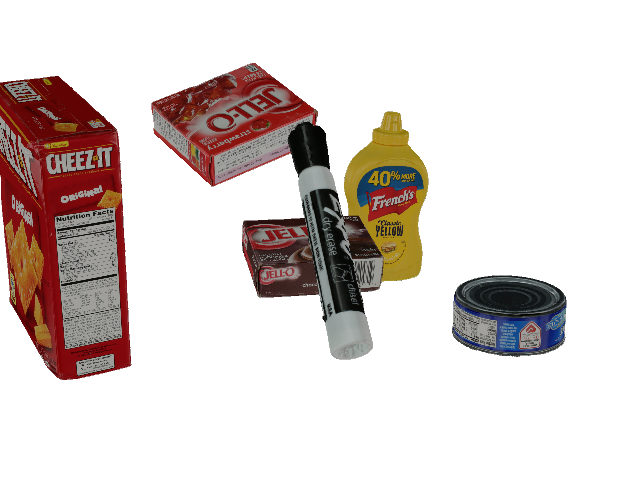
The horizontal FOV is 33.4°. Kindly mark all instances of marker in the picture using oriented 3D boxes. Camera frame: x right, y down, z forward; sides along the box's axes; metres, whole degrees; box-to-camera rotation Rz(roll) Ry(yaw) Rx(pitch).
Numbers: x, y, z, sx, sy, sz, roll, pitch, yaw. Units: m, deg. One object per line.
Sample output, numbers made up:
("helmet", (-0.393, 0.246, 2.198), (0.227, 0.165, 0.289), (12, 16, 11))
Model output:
("marker", (0.003, -0.004, 0.491), (0.020, 0.121, 0.020), (-9, -29, -5))

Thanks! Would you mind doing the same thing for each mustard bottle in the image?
("mustard bottle", (0.074, -0.051, 1.215), (0.096, 0.192, 0.058), (-1, 17, -14))

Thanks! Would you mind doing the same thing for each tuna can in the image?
("tuna can", (0.144, 0.056, 0.813), (0.086, 0.034, 0.086), (0, 18, 0))

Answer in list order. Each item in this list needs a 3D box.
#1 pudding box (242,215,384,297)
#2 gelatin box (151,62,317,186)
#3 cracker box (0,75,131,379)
("pudding box", (-0.009, 0.013, 0.953), (0.113, 0.039, 0.090), (-1, 27, -13))
("gelatin box", (-0.058, -0.081, 0.722), (0.089, 0.030, 0.073), (-27, 50, -28))
("cracker box", (-0.223, -0.013, 0.904), (0.072, 0.214, 0.164), (-12, 28, -26))
